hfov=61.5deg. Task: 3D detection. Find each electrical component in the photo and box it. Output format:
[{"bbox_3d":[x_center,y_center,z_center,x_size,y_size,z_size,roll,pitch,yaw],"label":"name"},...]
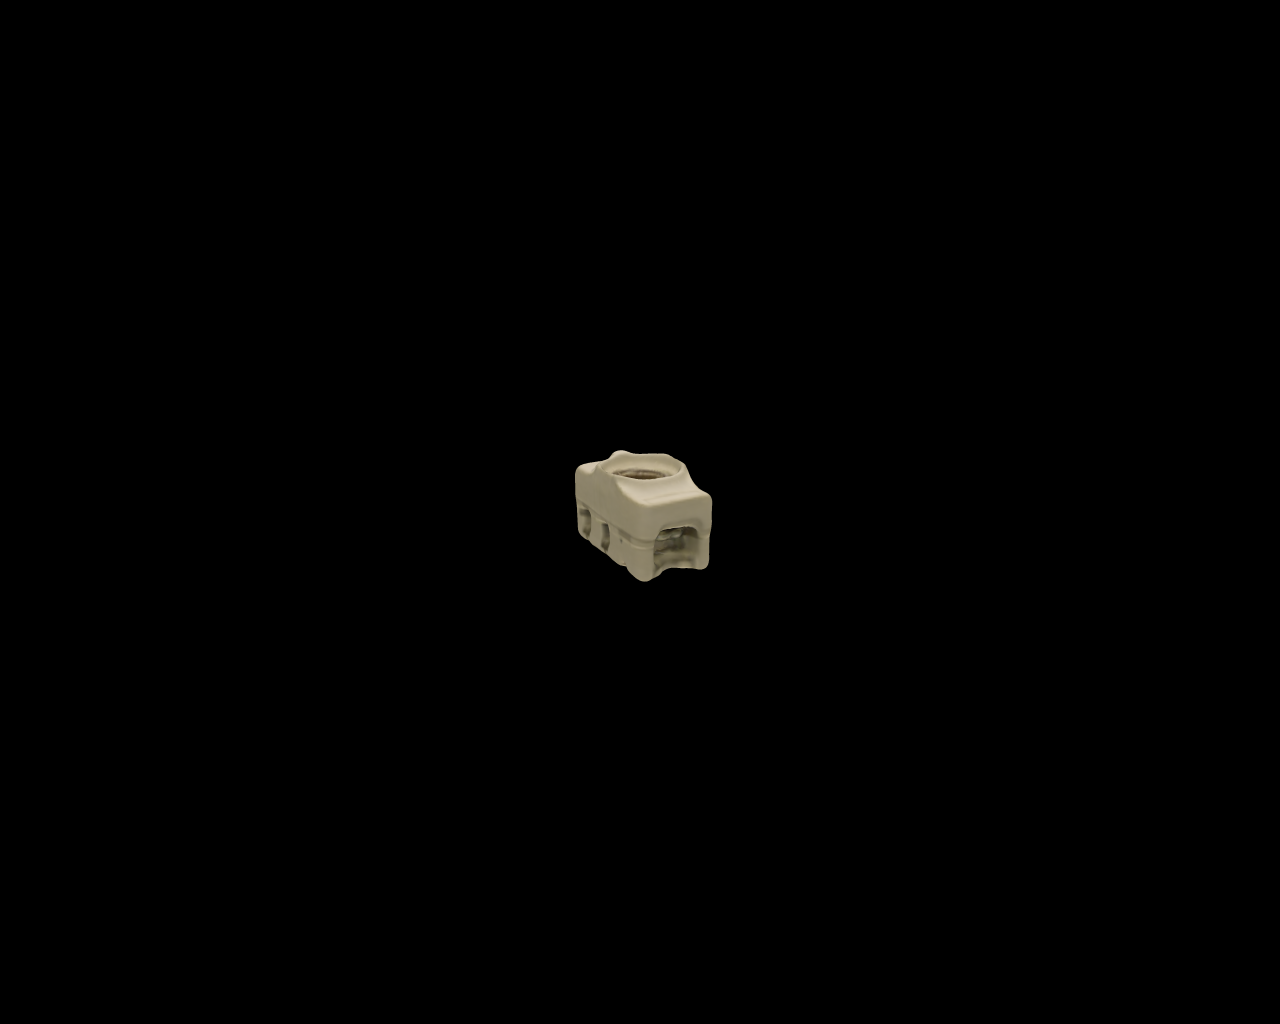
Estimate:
[{"bbox_3d":[0.001,-0.003,0.650,0.050,0.055,0.089,-10,23,-26],"label":"electrical component"}]
